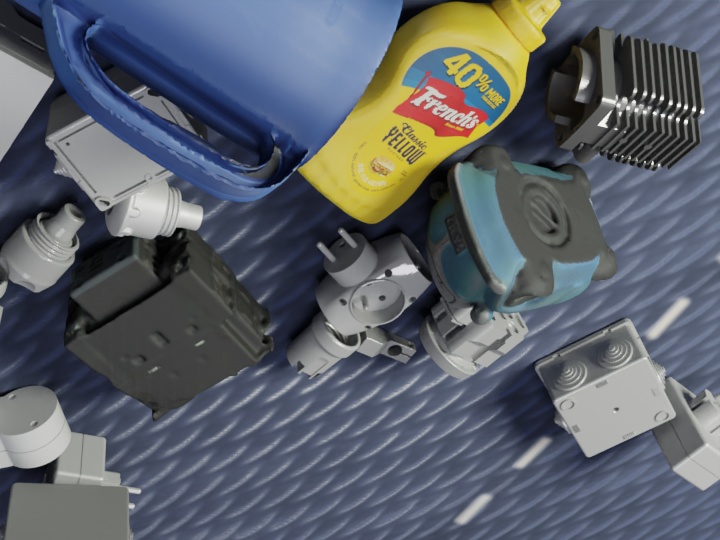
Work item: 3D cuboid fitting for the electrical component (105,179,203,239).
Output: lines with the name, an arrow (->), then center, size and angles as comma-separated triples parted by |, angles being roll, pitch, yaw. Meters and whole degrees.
electrical component -> -0.138, -0.041, 0.727 | 0.062, 0.048, 0.048 | 12, 124, -27

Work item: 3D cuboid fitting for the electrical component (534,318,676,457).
electrical component -> 0.206, 0.101, 0.896 | 0.100, 0.048, 0.099 | -28, 127, 10

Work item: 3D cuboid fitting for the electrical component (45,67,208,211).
electrical component -> -0.151, -0.088, 0.677 | 0.096, 0.061, 0.061 | -26, 127, 9

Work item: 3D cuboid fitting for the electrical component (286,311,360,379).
electrical component -> -0.029, 0.057, 0.825 | 0.040, 0.040, 0.046 | 31, 122, -29

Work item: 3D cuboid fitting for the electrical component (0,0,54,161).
electrical component -> -0.260, -0.095, 0.651 | 0.089, 0.061, 0.150 | 28, 117, -28

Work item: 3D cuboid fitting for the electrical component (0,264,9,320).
electrical component -> -0.276, 0.011, 0.732 | 0.078, 0.058, 0.057 | 31, 119, -29

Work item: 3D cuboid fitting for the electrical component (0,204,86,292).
electrical component -> -0.212, -0.018, 0.730 | 0.043, 0.043, 0.062 | 35, 112, -31

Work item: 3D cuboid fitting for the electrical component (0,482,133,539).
electrical component -> -0.219, 0.205, 0.802 | 0.100, 0.099, 0.048 | 5, 113, -15

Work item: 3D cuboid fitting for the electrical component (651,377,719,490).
electrical component -> 0.291, 0.127, 0.910 | 0.047, 0.083, 0.076 | 34, 114, -30

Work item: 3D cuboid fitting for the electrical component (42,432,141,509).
electrical component -> -0.219, 0.181, 0.878 | 0.076, 0.047, 0.083 | 14, 123, -20

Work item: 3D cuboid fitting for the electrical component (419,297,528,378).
electrical component -> 0.083, 0.046, 0.825 | 0.057, 0.058, 0.078 | -42, 139, 22

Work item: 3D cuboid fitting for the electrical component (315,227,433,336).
electrical component -> 0.000, 0.000, 0.783 | 0.077, 0.044, 0.079 | -33, 125, 14

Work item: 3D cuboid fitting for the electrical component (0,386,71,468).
electrical component -> -0.296, 0.114, 0.809 | 0.138, 0.052, 0.073 | -11, 128, -2
